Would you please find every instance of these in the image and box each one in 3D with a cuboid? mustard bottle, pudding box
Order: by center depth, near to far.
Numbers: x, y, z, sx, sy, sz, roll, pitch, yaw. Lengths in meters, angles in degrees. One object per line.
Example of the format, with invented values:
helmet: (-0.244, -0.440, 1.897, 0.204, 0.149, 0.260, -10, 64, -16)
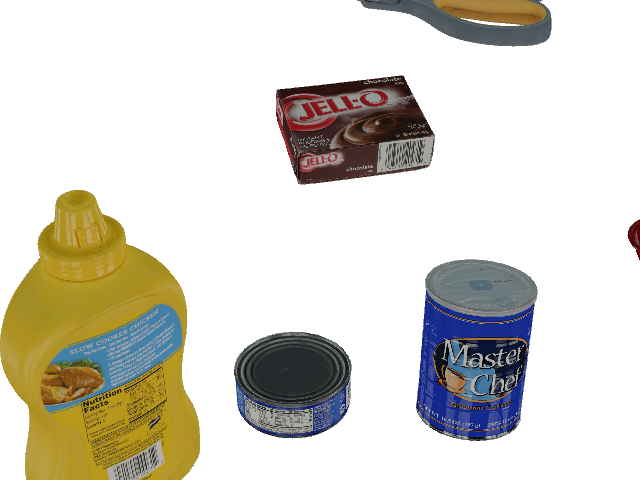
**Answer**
mustard bottle: (-0.113, 0.059, 0.546, 0.096, 0.192, 0.058, -24, 43, -30)
pudding box: (0.026, -0.091, 0.868, 0.113, 0.039, 0.090, -7, 43, -11)

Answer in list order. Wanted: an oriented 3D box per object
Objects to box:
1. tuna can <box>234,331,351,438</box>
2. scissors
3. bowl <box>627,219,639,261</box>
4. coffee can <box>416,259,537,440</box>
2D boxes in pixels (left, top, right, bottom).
tuna can: (-0.020, 0.106, 0.784, 0.086, 0.034, 0.086, -1, 31, 0)
scissors: (0.051, -0.157, 0.653, 0.202, 0.016, 0.096, 20, 44, 25)
bowl: (0.412, 0.022, 1.150, 0.162, 0.055, 0.162, -1, 24, 0)
coffee can: (0.146, 0.103, 1.012, 0.103, 0.140, 0.103, 1, 25, -1)
